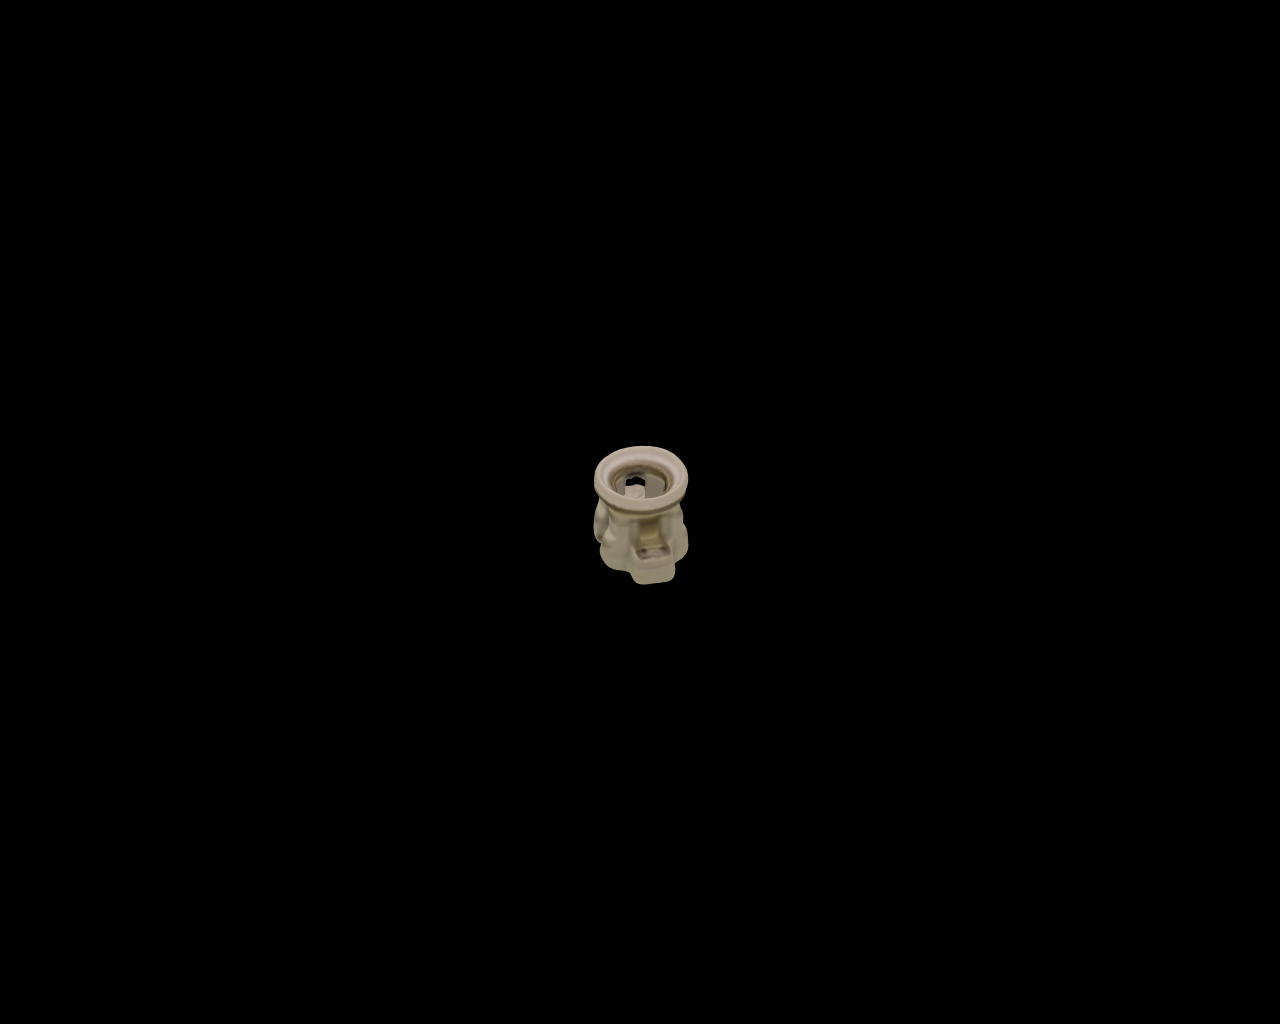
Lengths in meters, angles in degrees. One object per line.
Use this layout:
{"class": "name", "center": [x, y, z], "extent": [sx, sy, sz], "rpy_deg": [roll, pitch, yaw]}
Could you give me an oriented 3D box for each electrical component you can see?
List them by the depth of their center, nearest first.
{"class": "electrical component", "center": [0.001, -0.003, 0.650], "extent": [0.058, 0.056, 0.078], "rpy_deg": [-8, 40, -10]}
